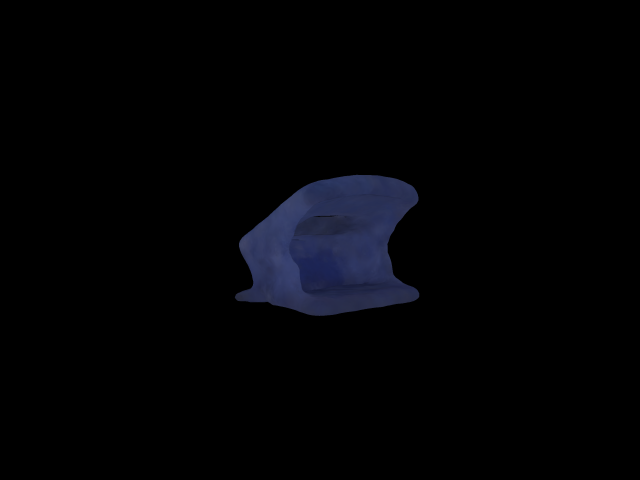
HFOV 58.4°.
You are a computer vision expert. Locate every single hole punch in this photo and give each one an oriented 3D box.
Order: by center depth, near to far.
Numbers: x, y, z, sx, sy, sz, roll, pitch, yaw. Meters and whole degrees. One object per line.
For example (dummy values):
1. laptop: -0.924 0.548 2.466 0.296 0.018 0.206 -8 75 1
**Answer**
1. hole punch: 0.004 0.001 0.400 0.109 0.091 0.100 -4 6 -39
